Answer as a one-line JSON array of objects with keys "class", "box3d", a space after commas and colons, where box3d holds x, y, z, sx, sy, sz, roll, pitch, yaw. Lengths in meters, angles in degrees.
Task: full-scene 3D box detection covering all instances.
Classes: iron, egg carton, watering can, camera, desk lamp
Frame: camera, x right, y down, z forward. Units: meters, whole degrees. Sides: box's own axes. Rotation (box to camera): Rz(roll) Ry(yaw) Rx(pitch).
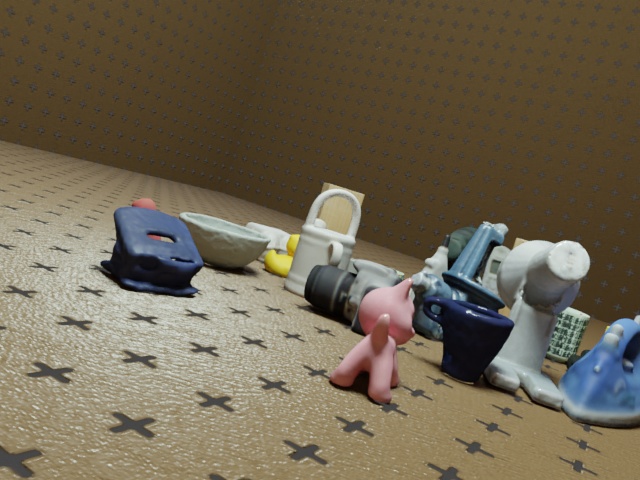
[{"class": "iron", "box3d": [0.410, 0.172, 0.802, 0.118, 0.141, 0.259, 20, 5, 35]}, {"class": "egg carton", "box3d": [-0.115, 0.009, 1.282, 0.107, 0.069, 0.150, 15, 5, -30]}, {"class": "watering can", "box3d": [0.007, 0.003, 1.010, 0.101, 0.194, 0.172, 14, 6, -39]}, {"class": "camera", "box3d": [0.055, 0.077, 0.887, 0.136, 0.101, 0.143, 18, 5, 15]}, {"class": "desk lamp", "box3d": [0.312, 0.102, 0.819, 0.118, 0.213, 0.203, 18, 4, 8]}]

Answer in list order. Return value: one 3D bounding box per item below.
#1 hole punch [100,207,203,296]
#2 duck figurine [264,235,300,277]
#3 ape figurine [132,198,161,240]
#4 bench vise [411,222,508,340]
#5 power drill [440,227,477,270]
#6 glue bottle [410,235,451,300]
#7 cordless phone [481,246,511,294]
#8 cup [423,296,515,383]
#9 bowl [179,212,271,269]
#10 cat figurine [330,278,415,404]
[{"class": "hole punch", "box3d": [-0.206, 0.014, 0.727, 0.109, 0.091, 0.100, 13, 6, -43]}, {"class": "duck figurine", "box3d": [-0.055, 0.030, 1.138, 0.105, 0.086, 0.077, 15, 5, -29]}, {"class": "ape figurine", "box3d": [-0.274, -0.019, 0.870, 0.076, 0.092, 0.078, 18, 4, 9]}, {"class": "bench vise", "box3d": [0.252, 0.068, 0.979, 0.121, 0.220, 0.208, 20, 5, 37]}, {"class": "power drill", "box3d": [0.321, 0.066, 1.345, 0.075, 0.208, 0.230, 19, 5, 25]}, {"class": "glue bottle", "box3d": [0.240, 0.071, 1.197, 0.078, 0.173, 0.037, 14, 5, -33]}, {"class": "cordless phone", "box3d": [0.420, 0.113, 1.291, 0.147, 0.185, 0.094, 17, 4, -7]}, {"class": "cup", "box3d": [0.181, 0.130, 0.745, 0.117, 0.095, 0.092, 19, 5, 21]}, {"class": "bowl", "box3d": [-0.176, 0.008, 1.020, 0.167, 0.075, 0.167, 17, 4, -1]}, {"class": "cat figurine", "box3d": [0.066, 0.094, 0.602, 0.067, 0.118, 0.128, 18, 4, 11]}]
